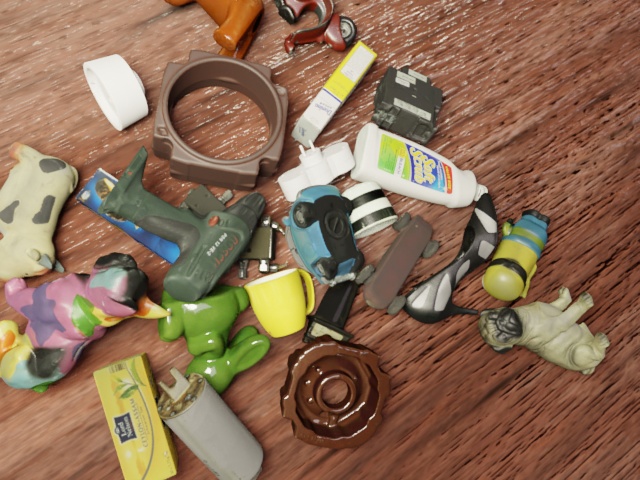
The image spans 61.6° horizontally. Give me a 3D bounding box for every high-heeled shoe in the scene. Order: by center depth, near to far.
[{"bbox_3d":[0.222,0.026,0.937,0.145,0.086,0.248,12,78,-7],"label":"high-heeled shoe"}]

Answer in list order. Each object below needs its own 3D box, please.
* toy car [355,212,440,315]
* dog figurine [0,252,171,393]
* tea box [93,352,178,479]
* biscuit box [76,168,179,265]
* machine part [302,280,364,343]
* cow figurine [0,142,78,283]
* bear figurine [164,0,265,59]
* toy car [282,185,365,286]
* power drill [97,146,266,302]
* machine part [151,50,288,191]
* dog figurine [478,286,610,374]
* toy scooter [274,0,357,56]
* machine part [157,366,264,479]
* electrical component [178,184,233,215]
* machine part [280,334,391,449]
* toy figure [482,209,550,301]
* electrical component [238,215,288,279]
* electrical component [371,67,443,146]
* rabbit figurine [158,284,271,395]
[{"bbox_3d":[0.133,0.037,0.914,0.089,0.053,0.202,40,56,-5],"label":"toy car"},{"bbox_3d":[-0.313,0.112,0.713,0.219,0.108,0.191,0,77,22],"label":"dog figurine"},{"bbox_3d":[-0.258,0.252,0.763,0.068,0.098,0.169,-17,87,-16],"label":"tea box"},{"bbox_3d":[-0.267,-0.024,0.824,0.202,0.063,0.059,35,76,-7],"label":"biscuit box"},{"bbox_3d":[0.028,0.116,0.892,0.084,0.039,0.139,21,78,-2],"label":"machine part"},{"bbox_3d":[-0.417,-0.030,0.779,0.127,0.085,0.195,21,75,-4],"label":"cow figurine"},{"bbox_3d":[-0.195,-0.389,0.876,0.196,0.120,0.132,27,79,-7],"label":"bear figurine"},{"bbox_3d":[-0.002,-0.003,0.868,0.109,0.103,0.161,-16,87,-41],"label":"toy car"},{"bbox_3d":[-0.195,-0.038,0.773,0.207,0.086,0.232,41,46,-23],"label":"power drill"},{"bbox_3d":[-0.157,-0.191,0.859,0.201,0.087,0.201,10,74,-13],"label":"machine part"},{"bbox_3d":[0.387,0.182,0.954,0.191,0.121,0.172,-20,83,-3],"label":"dog figurine"},{"bbox_3d":[-0.030,-0.398,0.944,0.135,0.075,0.183,-37,96,-16],"label":"toy scooter"},{"bbox_3d":[-0.152,0.272,0.764,0.079,0.079,0.243,-38,120,-17],"label":"machine part"},{"bbox_3d":[-0.188,-0.058,0.872,0.063,0.021,0.094,46,74,-3],"label":"electrical component"},{"bbox_3d":[0.022,0.237,0.845,0.179,0.056,0.179,-1,94,-11],"label":"machine part"},{"bbox_3d":[0.351,0.025,0.963,0.082,0.089,0.180,24,76,36],"label":"toy figure"},{"bbox_3d":[-0.096,0.011,0.875,0.078,0.045,0.102,-7,79,10],"label":"electrical component"},{"bbox_3d":[0.157,-0.246,0.960,0.115,0.058,0.134,24,52,-10],"label":"electrical component"},{"bbox_3d":[-0.163,0.155,0.813,0.159,0.121,0.170,-5,100,-22],"label":"rabbit figurine"}]
